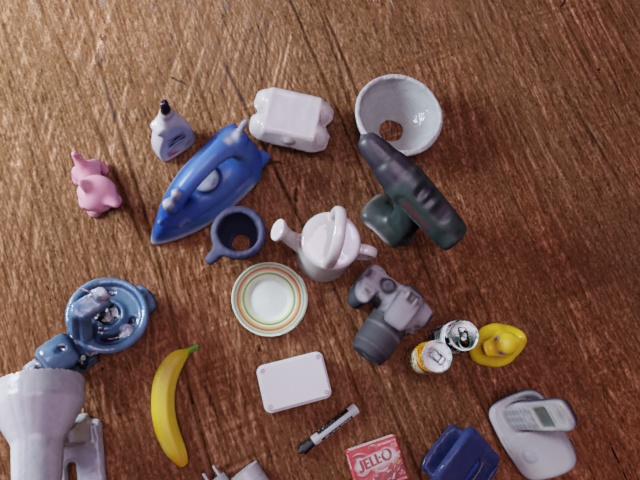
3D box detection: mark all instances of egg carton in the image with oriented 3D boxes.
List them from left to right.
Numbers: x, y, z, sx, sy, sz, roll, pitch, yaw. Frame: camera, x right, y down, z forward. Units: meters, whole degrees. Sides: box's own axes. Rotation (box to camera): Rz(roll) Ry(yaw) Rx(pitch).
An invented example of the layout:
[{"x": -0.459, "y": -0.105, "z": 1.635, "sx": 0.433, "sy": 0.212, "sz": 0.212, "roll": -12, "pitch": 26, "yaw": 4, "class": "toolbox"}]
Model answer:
[{"x": -0.053, "y": -0.221, "z": 1.066, "sx": 0.150, "sy": 0.069, "sz": 0.107, "roll": 11, "pitch": 75, "yaw": -5, "class": "egg carton"}]

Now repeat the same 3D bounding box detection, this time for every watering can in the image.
[{"x": 0.008, "y": 0.006, "z": 0.952, "sx": 0.173, "sy": 0.194, "sz": 0.101, "roll": -10, "pitch": 77, "yaw": -10, "class": "watering can"}]

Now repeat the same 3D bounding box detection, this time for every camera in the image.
[{"x": 0.105, "y": 0.133, "z": 0.981, "sx": 0.143, "sy": 0.100, "sz": 0.137, "roll": 36, "pitch": 74, "yaw": 3, "class": "camera"}]

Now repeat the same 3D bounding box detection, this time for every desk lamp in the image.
[{"x": -0.380, "y": 0.290, "z": 0.817, "sx": 0.118, "sy": 0.213, "sz": 0.203, "roll": -10, "pitch": 77, "yaw": -10, "class": "desk lamp"}]

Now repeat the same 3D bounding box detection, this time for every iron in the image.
[{"x": -0.202, "y": -0.100, "z": 0.978, "sx": 0.118, "sy": 0.141, "sz": 0.258, "roll": 40, "pitch": 74, "yaw": 4, "class": "iron"}]

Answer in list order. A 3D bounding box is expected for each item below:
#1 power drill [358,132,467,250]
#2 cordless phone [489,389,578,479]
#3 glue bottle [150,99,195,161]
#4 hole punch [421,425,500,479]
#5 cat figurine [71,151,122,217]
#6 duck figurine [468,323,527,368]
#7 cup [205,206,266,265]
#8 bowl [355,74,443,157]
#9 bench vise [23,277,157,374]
[{"x": 0.137, "y": -0.065, "z": 0.980, "sx": 0.229, "sy": 0.208, "sz": 0.076, "roll": 42, "pitch": 75, "yaw": 4, "class": "power drill"}, {"x": 0.367, "y": 0.317, "z": 0.926, "sx": 0.094, "sy": 0.185, "sz": 0.147, "roll": -29, "pitch": 81, "yaw": -13, "class": "cordless phone"}, {"x": -0.257, "y": -0.194, "z": 0.977, "sx": 0.078, "sy": 0.173, "sz": 0.037, "roll": -41, "pitch": 84, "yaw": -15, "class": "glue bottle"}, {"x": 0.240, "y": 0.371, "z": 0.944, "sx": 0.101, "sy": 0.091, "sz": 0.109, "roll": 41, "pitch": 74, "yaw": 4, "class": "hole punch"}, {"x": -0.382, "y": -0.092, "z": 0.964, "sx": 0.067, "sy": 0.117, "sz": 0.128, "roll": -28, "pitch": 81, "yaw": -13, "class": "cat figurine"}, {"x": 0.321, "y": 0.182, "z": 1.005, "sx": 0.104, "sy": 0.086, "sz": 0.077, "roll": -13, "pitch": 78, "yaw": -11, "class": "duck figurine"}, {"x": -0.148, "y": 0.007, "z": 0.982, "sx": 0.091, "sy": 0.095, "sz": 0.118, "roll": 43, "pitch": 75, "yaw": 5, "class": "cup"}, {"x": 0.142, "y": -0.225, "z": 1.090, "sx": 0.167, "sy": 0.074, "sz": 0.167, "roll": 2, "pitch": 76, "yaw": -7, "class": "bowl"}, {"x": -0.344, "y": 0.140, "z": 0.857, "sx": 0.121, "sy": 0.219, "sz": 0.207, "roll": 33, "pitch": 74, "yaw": 2, "class": "bench vise"}]
